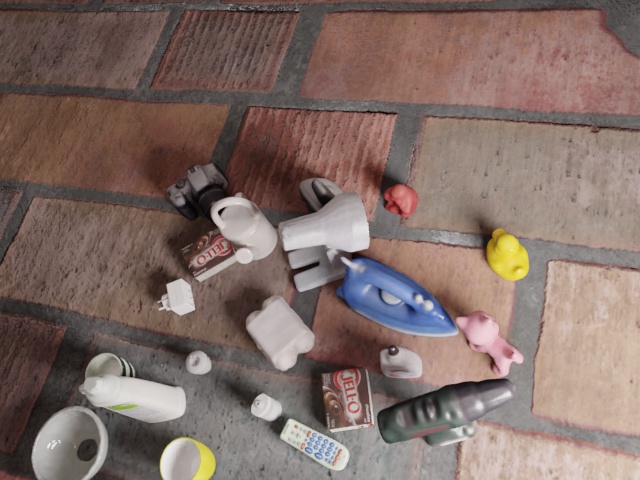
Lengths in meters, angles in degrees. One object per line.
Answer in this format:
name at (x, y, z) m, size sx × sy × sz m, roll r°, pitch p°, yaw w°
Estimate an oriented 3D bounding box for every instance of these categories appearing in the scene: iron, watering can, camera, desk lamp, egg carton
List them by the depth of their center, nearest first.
iron at (0.151, 0.107, 1.126) m, size 0.257 × 0.142 × 0.119 m, roll 24°, pitch 74°, yaw 25°
desk lamp at (0.011, 0.004, 1.174) m, size 0.203 × 0.214 × 0.118 m, roll -21°, pitch 61°, yaw 6°
egg carton at (-0.085, 0.193, 1.194) m, size 0.107 × 0.069 × 0.150 m, roll -42°, pitch 62°, yaw -6°
watering can at (-0.167, -0.031, 1.252) m, size 0.101 × 0.194 × 0.172 m, roll -35°, pitch 61°, yaw -2°
camera at (-0.281, -0.103, 1.372) m, size 0.143 × 0.101 × 0.136 m, roll -34°, pitch 61°, yaw -1°

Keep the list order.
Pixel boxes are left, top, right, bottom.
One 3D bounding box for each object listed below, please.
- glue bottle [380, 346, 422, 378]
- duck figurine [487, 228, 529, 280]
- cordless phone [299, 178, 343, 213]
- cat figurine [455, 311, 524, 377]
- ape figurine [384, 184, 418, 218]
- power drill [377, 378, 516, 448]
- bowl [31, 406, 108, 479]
glue bottle at (0.143, 0.221, 1.056) m, size 0.078 × 0.173 × 0.037 m, roll -6°, pitch 64°, yaw 13°
duck figurine at (0.372, 0.024, 1.134) m, size 0.077 × 0.086 × 0.104 m, roll -25°, pitch 61°, yaw 4°
cordless phone at (0.007, -0.102, 1.241) m, size 0.094 × 0.185 × 0.147 m, roll -40°, pitch 61°, yaw -4°
cat figurine at (0.314, 0.181, 1.058) m, size 0.067 × 0.118 × 0.127 m, roll -43°, pitch 62°, yaw -6°
ape figurine at (0.175, -0.092, 1.242) m, size 0.076 × 0.092 × 0.077 m, roll -23°, pitch 61°, yaw 5°
power drill at (0.217, 0.297, 0.979) m, size 0.229 × 0.209 × 0.075 m, roll -19°, pitch 62°, yaw 7°
bowl at (-0.506, 0.437, 1.196) m, size 0.167 × 0.075 × 0.167 m, roll -6°, pitch 64°, yaw 13°
